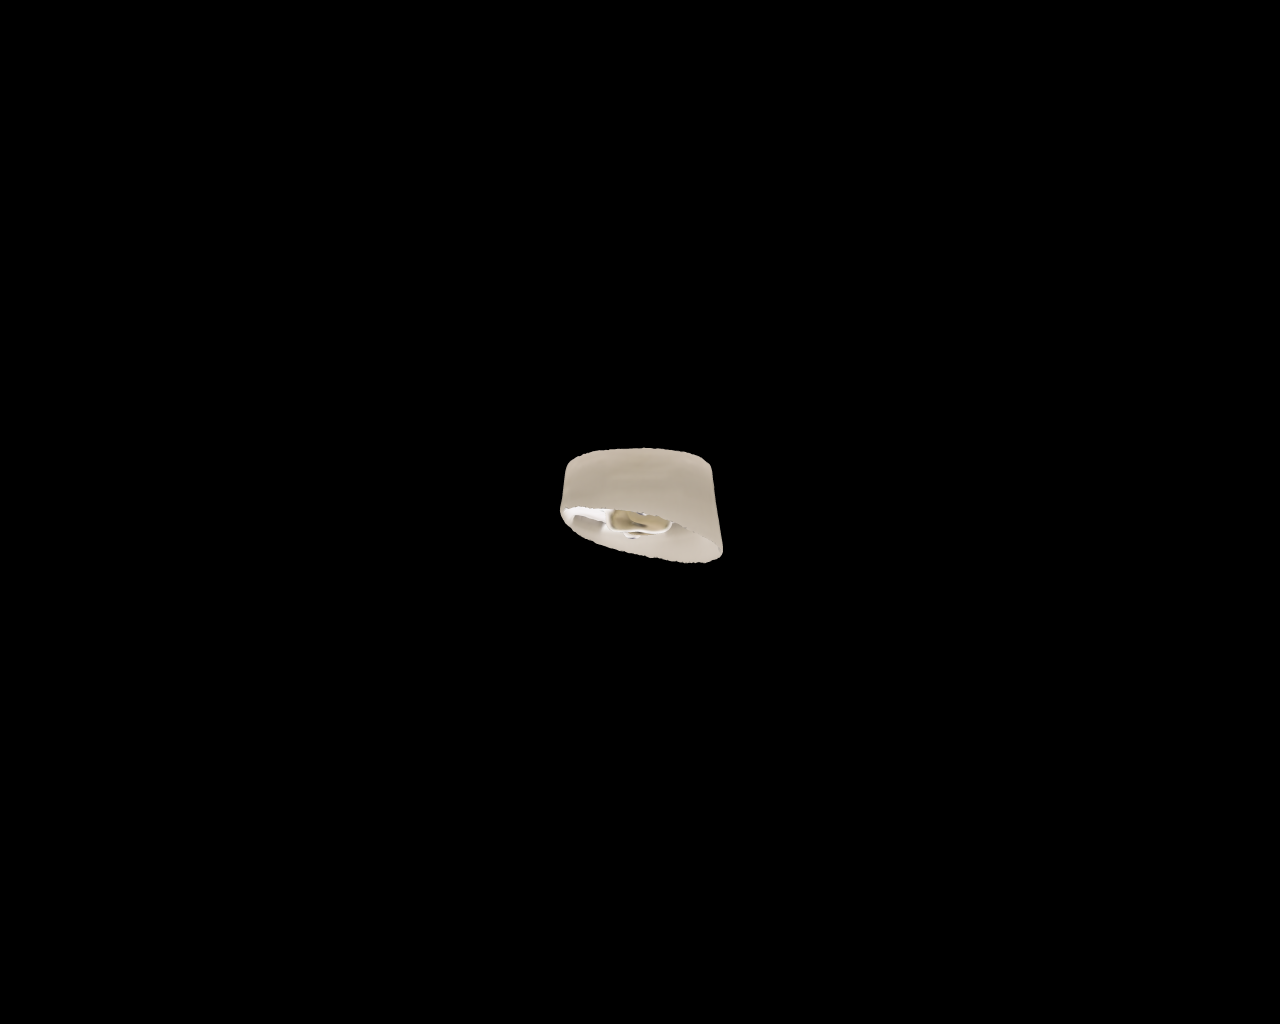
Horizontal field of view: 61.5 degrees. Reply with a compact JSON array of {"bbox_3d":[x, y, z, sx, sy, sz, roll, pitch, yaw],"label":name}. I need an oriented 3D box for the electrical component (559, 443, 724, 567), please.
[{"bbox_3d":[0.001,-0.003,0.650,0.099,0.064,0.099,0,-15,0],"label":"electrical component"}]
